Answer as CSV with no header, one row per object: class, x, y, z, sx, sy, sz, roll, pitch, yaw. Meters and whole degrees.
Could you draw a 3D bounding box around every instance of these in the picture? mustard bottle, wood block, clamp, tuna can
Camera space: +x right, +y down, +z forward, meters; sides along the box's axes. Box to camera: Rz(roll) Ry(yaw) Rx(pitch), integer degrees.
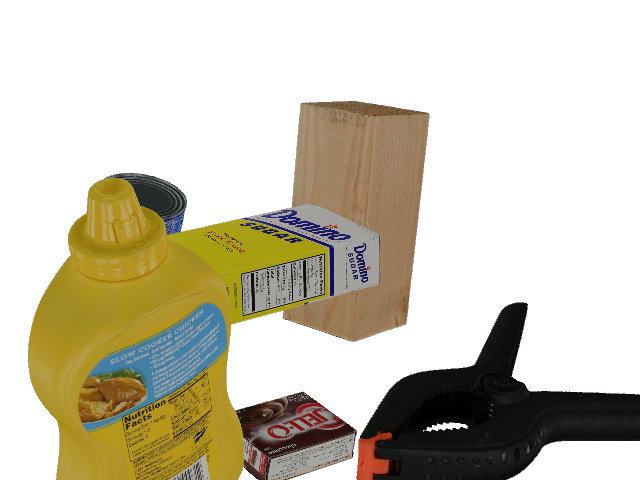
mustard bottle,-0.084,0.057,0.489,0.096,0.192,0.058,-27,44,-32
wood block,0.032,-0.022,1.003,0.090,0.206,0.090,15,17,36
clamp,0.102,0.093,0.632,0.209,0.036,0.165,-11,26,-27
tuna can,-0.172,-0.029,1.018,0.086,0.034,0.086,12,29,-7

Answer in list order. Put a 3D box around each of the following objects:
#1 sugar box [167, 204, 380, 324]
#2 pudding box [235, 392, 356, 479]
sugar box,-0.055,0.018,0.742,0.175,0.048,0.093,-16,25,-30
pudding box,-0.034,0.197,1.070,0.113,0.039,0.090,-12,26,-37
